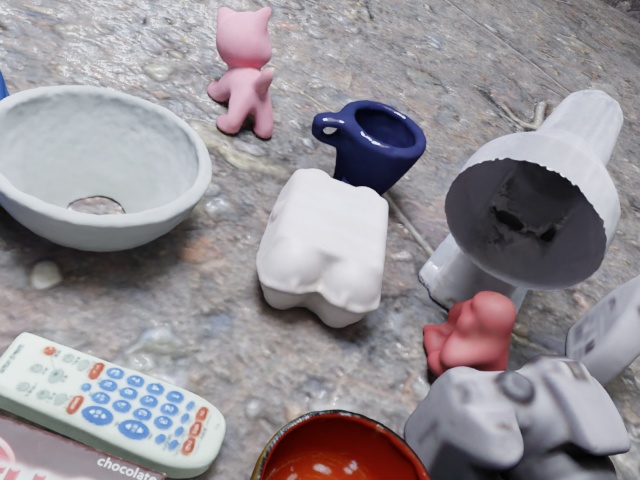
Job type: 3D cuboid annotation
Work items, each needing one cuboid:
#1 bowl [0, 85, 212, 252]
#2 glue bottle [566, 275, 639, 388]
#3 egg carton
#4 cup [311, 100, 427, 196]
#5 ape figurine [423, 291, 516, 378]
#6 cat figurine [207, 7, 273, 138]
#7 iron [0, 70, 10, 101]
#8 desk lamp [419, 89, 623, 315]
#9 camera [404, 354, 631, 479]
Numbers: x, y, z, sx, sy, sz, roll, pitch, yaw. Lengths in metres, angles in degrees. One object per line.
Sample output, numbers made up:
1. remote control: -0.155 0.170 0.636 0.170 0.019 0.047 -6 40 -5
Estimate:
1. bowl: -0.174 -0.046 0.449 0.168 0.074 0.167 15 41 -13
2. glue bottle: 0.280 0.060 0.498 0.037 0.173 0.078 29 40 4
3. egg carton: 0.005 0.002 0.496 0.107 0.069 0.150 19 40 -8
4. cup: 0.038 -0.083 0.586 0.118 0.095 0.091 7 43 -21
5. ape figurine: 0.125 0.076 0.462 0.076 0.092 0.078 44 43 21
6. cat figurine: -0.079 -0.195 0.627 0.067 0.117 0.127 -1 47 -29
7. iron: -0.279 -0.095 0.396 0.119 0.141 0.258 15 41 -12
8. desk lamp: 0.173 -0.020 0.496 0.118 0.213 0.204 35 41 11
9. camera: 0.152 0.154 0.385 0.143 0.100 0.136 5 44 -23
